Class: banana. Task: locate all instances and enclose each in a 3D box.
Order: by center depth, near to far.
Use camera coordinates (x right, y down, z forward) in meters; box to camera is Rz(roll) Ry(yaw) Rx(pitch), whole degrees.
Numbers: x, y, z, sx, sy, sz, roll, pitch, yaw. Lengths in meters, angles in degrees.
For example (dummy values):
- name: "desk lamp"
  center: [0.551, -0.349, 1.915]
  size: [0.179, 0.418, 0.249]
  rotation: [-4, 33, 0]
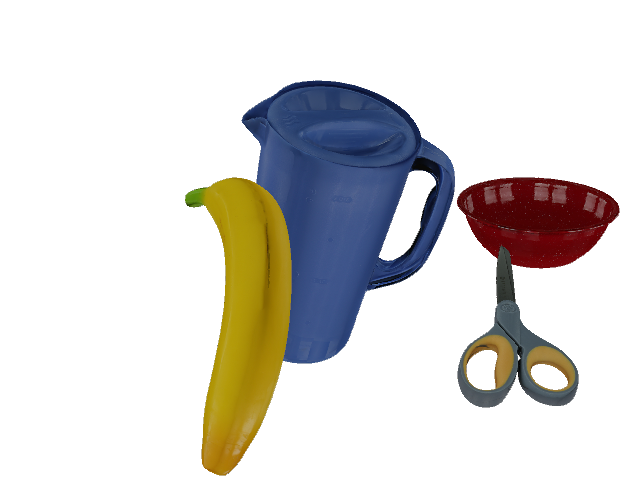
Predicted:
- name: "banana"
  center: [-0.043, 0.030, 0.590]
  size: [0.037, 0.198, 0.070]
  rotation: [20, -48, -28]

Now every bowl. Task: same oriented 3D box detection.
- name: "bowl"
  center: [0.219, -0.014, 1.089]
  size: [0.162, 0.055, 0.162]
  rotation: [-1, 22, 0]

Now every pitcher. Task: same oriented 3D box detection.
- name: "pitcher"
  center: [0.008, -0.007, 0.951]
  size: [0.144, 0.243, 0.149]
  rotation: [-19, 47, -35]

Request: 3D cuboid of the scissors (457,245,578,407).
- name: "scissors"
  center: [0.163, 0.067, 0.834]
  size: [0.096, 0.016, 0.201]
  rotation: [14, 36, 17]
